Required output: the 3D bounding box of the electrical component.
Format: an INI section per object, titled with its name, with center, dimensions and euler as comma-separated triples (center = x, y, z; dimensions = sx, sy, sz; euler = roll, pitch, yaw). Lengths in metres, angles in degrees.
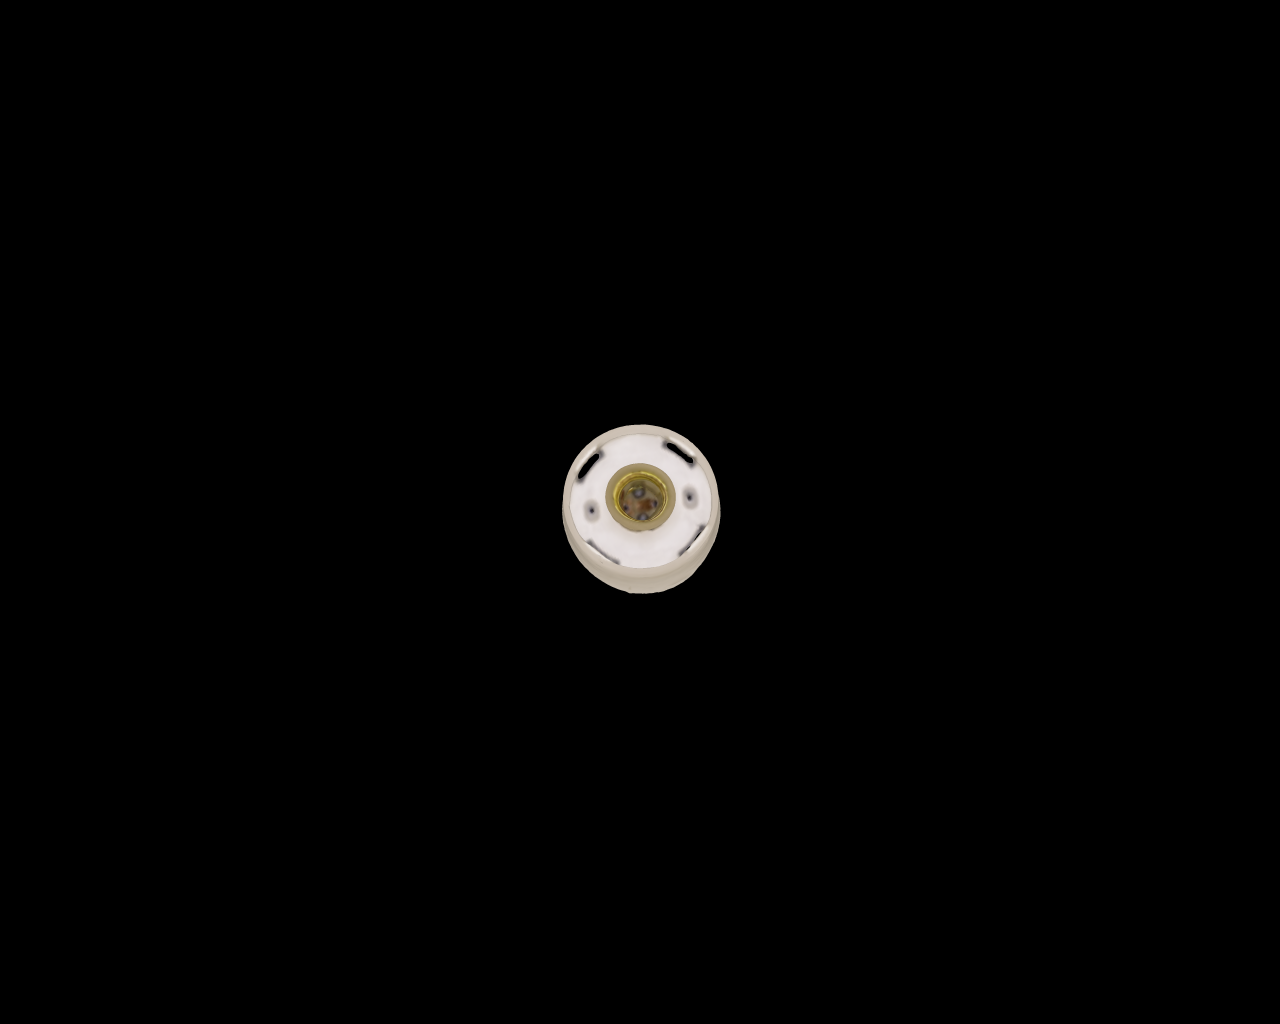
[electrical component]
center = 0.001, -0.003, 0.650
dimensions = 0.099, 0.099, 0.064
euler = 0, -12, 0
